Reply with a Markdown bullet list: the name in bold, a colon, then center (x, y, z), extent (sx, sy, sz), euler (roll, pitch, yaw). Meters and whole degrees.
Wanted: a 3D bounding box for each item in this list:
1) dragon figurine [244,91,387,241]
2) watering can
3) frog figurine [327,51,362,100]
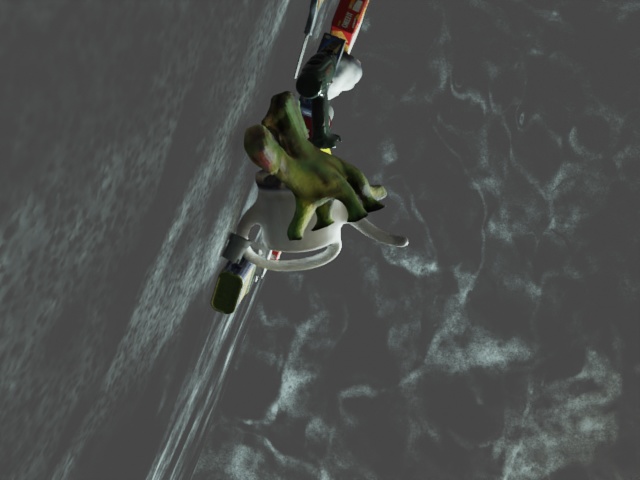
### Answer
- **dragon figurine**: center (0.000, -0.139, 0.853), extent (0.121, 0.242, 0.415), euler (-22, -175, 26)
- **watering can**: center (0.003, -0.051, 1.015), extent (0.106, 0.348, 0.220), euler (-117, -160, -66)
- **frog figurine**: center (0.035, -0.436, 1.402), extent (0.137, 0.124, 0.158), euler (6, 117, -58)
